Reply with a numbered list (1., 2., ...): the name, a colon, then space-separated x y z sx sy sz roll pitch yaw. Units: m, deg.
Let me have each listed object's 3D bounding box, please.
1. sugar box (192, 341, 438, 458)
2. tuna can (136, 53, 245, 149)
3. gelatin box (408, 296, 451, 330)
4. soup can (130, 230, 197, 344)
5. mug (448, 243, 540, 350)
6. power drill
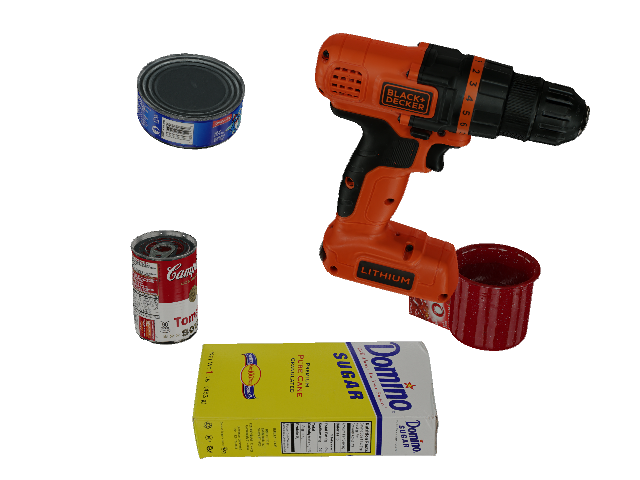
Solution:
1. sugar box: -0.004 0.118 0.802 0.176 0.048 0.093 -3 32 1
2. tuna can: -0.105 -0.112 0.859 0.086 0.034 0.086 5 44 -6
3. gelatin box: 0.148 0.063 1.355 0.073 0.089 0.030 21 36 38
4. soup can: -0.163 0.049 1.118 0.068 0.102 0.068 2 24 -1
5. mug: 0.173 0.054 1.108 0.093 0.081 0.117 -4 28 -9
6. power drill: 0.079 -0.047 0.754 0.184 0.188 0.057 15 36 8
